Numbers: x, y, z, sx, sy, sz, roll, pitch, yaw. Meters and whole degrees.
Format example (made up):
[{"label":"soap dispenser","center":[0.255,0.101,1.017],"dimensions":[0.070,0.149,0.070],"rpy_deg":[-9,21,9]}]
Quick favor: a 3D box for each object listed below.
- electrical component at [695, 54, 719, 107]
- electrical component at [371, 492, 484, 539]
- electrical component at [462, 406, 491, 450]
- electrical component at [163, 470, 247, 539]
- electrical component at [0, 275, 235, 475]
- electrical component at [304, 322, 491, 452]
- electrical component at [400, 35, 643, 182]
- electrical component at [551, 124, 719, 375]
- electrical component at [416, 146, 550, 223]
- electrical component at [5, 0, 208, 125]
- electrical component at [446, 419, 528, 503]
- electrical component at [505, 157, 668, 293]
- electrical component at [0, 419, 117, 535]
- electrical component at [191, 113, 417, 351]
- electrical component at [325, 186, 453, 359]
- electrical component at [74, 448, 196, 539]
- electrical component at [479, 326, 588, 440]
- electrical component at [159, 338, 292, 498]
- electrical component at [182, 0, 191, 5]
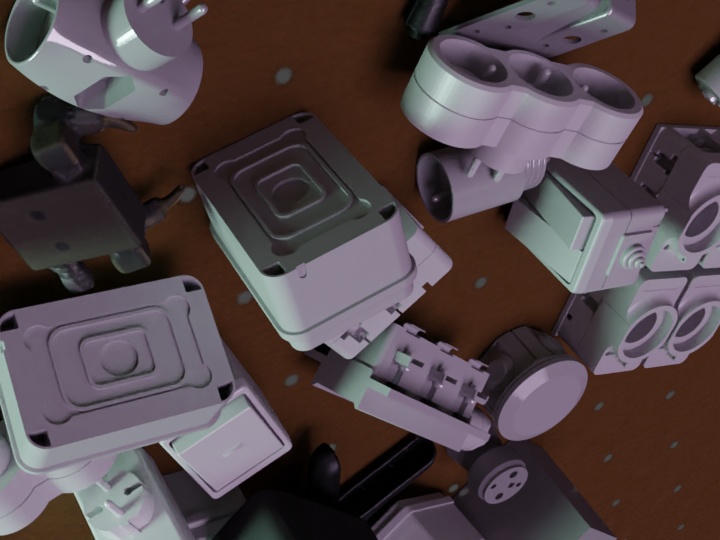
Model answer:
[{"label":"electrical component","center":[0.257,-0.136,0.715],"dimensions":[0.065,0.044,0.044],"rpy_deg":[-42,139,12]},{"label":"electrical component","center":[0.032,0.235,0.857],"dimensions":[0.108,0.056,0.109],"rpy_deg":[-47,158,11]},{"label":"electrical component","center":[0.070,0.116,0.816],"dimensions":[0.061,0.035,0.035],"rpy_deg":[21,113,-42]},{"label":"electrical component","center":[-0.118,0.195,0.737],"dimensions":[0.078,0.057,0.113],"rpy_deg":[-11,132,-28]},{"label":"electrical component","center":[-0.133,0.056,0.576],"dimensions":[0.113,0.078,0.057],"rpy_deg":[-12,162,-26]},{"label":"electrical component","center":[0.033,0.073,0.726],"dimensions":[0.121,0.079,0.063],"rpy_deg":[30,84,-47]},{"label":"electrical component","center":[0.085,-0.079,0.603],"dimensions":[0.138,0.052,0.073],"rpy_deg":[6,131,-27]},{"label":"electrical component","center":[0.235,-0.010,0.798],"dimensions":[0.105,0.060,0.186],"rpy_deg":[-3,128,-34]},{"label":"electrical component","center":[0.080,-0.060,0.656],"dimensions":[0.081,0.043,0.043],"rpy_deg":[-18,135,-22]},{"label":"electrical component","center":[-0.101,-0.103,0.472],"dimensions":[0.079,0.043,0.077],"rpy_deg":[-20,153,39]},{"label":"electrical component","center":[0.101,0.151,0.854],"dimensions":[0.045,0.055,0.045],"rpy_deg":[-19,136,-20]},{"label":"electrical component","center":[0.144,-0.030,0.688],"dimensions":[0.061,0.096,0.061],"rpy_deg":[-8,130,-29]},{"label":"electrical component","center":[-0.210,0.107,0.595],"dimensions":[0.138,0.052,0.073],"rpy_deg":[-31,139,-8]},{"label":"electrical component","center":[-0.030,-0.021,0.560],"dimensions":[0.078,0.113,0.057],"rpy_deg":[-28,135,-12]},{"label":"electrical component","center":[0.000,0.000,0.648],"dimensions":[0.089,0.050,0.056],"rpy_deg":[-43,139,6]},{"label":"electrical component","center":[-0.141,0.144,0.646],"dimensions":[0.047,0.083,0.075],"rpy_deg":[-32,148,-7]},{"label":"electrical component","center":[0.128,0.086,0.817],"dimensions":[0.080,0.051,0.080],"rpy_deg":[-19,136,-20]},{"label":"electrical component","center":[-0.087,0.096,0.666],"dimensions":[0.062,0.061,0.096],"rpy_deg":[-34,139,-5]},{"label":"electrical component","center":[-0.057,-0.150,0.476],"dimensions":[0.079,0.044,0.077],"rpy_deg":[-41,139,4]}]
